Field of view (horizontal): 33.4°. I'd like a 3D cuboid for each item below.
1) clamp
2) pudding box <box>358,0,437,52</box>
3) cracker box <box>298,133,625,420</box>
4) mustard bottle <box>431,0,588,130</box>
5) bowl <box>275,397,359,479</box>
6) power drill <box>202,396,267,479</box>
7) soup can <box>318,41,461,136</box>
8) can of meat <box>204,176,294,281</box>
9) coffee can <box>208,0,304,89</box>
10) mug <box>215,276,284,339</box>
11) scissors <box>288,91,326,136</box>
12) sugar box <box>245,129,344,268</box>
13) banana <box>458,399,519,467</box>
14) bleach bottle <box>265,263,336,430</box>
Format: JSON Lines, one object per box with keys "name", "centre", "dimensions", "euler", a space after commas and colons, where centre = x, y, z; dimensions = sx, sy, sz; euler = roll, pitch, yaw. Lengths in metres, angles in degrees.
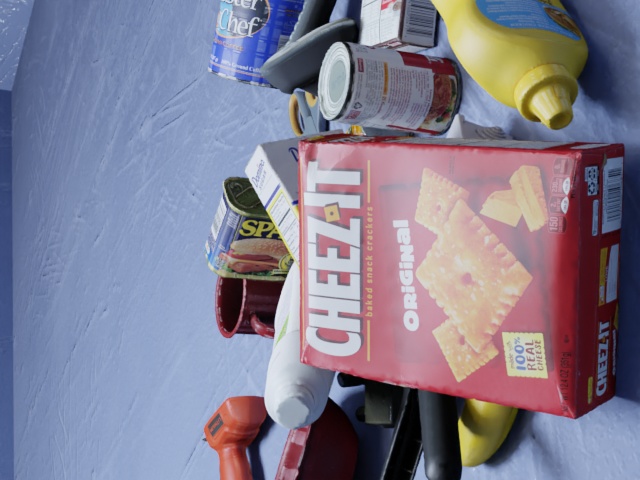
{"name": "clamp", "centre": [0.086, 0.103, 0.807], "dimensions": [0.165, 0.036, 0.210], "euler": [127, 156, -72]}
{"name": "pudding box", "centre": [0.072, -0.225, 0.964], "dimensions": [0.090, 0.039, 0.113], "euler": [-177, 94, -68]}
{"name": "cracker box", "centre": [0.086, 0.015, 0.705], "dimensions": [0.214, 0.071, 0.164], "euler": [6, 101, 37]}
{"name": "mustard bottle", "centre": [0.132, -0.146, 0.738], "dimensions": [0.192, 0.096, 0.058], "euler": [-107, 33, -40]}
{"name": "bowl", "centre": [-0.005, 0.214, 0.979], "dimensions": [0.162, 0.055, 0.162], "euler": [-163, 91, -86]}
{"name": "power drill", "centre": [-0.078, 0.270, 1.167], "dimensions": [0.185, 0.057, 0.187], "euler": [128, 140, -51]}
{"name": "soup can", "centre": [0.057, -0.126, 0.895], "dimensions": [0.069, 0.102, 0.068], "euler": [-175, 90, -67]}
{"name": "can of meat", "centre": [-0.055, -0.009, 1.038], "dimensions": [0.057, 0.102, 0.084], "euler": [-112, 36, -46]}
{"name": "coffee can", "centre": [-0.063, -0.249, 1.192], "dimensions": [0.103, 0.102, 0.140], "euler": [-137, 56, -61]}
{"name": "mug", "centre": [-0.056, 0.067, 1.131], "dimensions": [0.117, 0.081, 0.093], "euler": [-124, 45, -55]}
{"name": "scissors", "centre": [0.005, -0.116, 1.116], "dimensions": [0.202, 0.016, 0.096], "euler": [-119, 41, -51]}
{"name": "sugar box", "centre": [0.017, -0.009, 0.906], "dimensions": [0.176, 0.093, 0.048], "euler": [59, 142, 23]}
{"name": "banana", "centre": [0.125, 0.089, 0.776], "dimensions": [0.070, 0.037, 0.198], "euler": [-137, 56, -61]}
{"name": "bleach bottle", "centre": [-0.013, 0.098, 0.930], "dimensions": [0.250, 0.068, 0.103], "euler": [-77, 2, -70]}
